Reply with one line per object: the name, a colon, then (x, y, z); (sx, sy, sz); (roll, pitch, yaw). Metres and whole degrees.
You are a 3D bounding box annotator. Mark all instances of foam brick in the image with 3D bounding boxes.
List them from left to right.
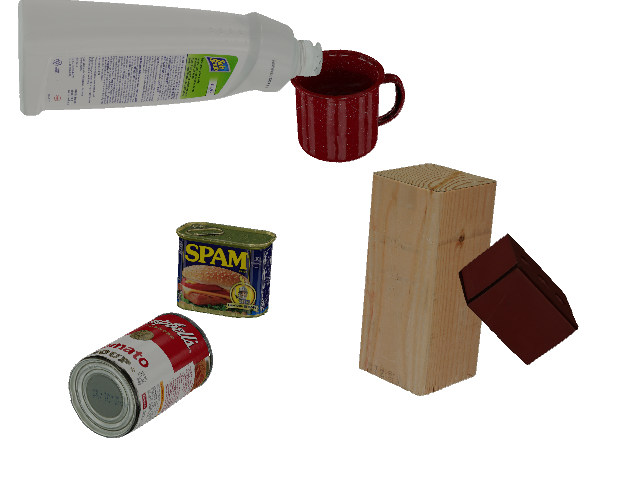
foam brick: (0.152, 0.046, 0.823); (0.051, 0.078, 0.053); (-39, 22, 18)

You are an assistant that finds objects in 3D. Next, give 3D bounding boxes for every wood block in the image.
wood block: (0.106, 0.036, 1.065); (0.090, 0.206, 0.090); (-12, 23, -42)

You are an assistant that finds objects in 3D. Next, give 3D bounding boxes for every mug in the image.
mug: (0.028, -0.135, 1.066); (0.117, 0.081, 0.093); (-13, 41, -14)

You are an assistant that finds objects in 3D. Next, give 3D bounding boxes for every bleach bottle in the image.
bleach bottle: (-0.124, -0.152, 0.900); (0.250, 0.068, 0.103); (-1, -28, -15)

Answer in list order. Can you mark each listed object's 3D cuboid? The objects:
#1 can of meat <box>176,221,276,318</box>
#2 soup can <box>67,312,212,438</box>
can of meat: (-0.101, 0.031, 1.122); (0.102, 0.084, 0.057); (8, 16, 13)
soup can: (-0.141, 0.105, 0.840); (0.069, 0.068, 0.102); (0, 15, 29)
